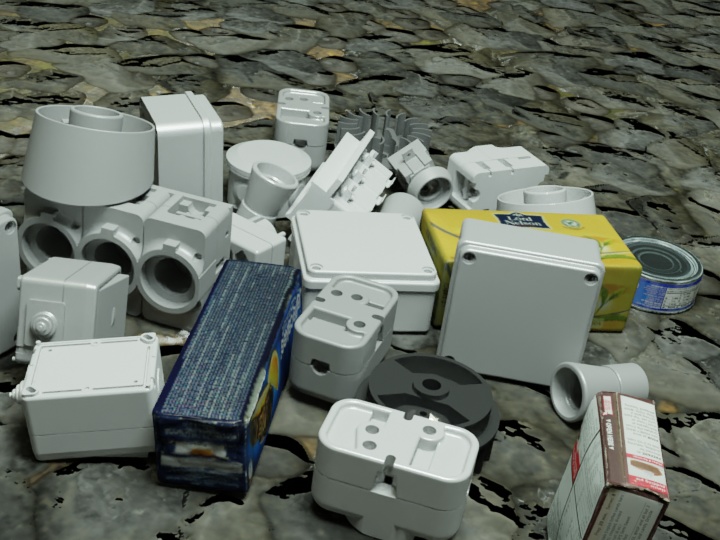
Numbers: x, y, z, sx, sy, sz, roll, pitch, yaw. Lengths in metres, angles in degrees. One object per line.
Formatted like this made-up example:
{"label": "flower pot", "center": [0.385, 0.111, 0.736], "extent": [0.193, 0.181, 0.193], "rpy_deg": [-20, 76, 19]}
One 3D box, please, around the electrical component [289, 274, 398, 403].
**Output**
{"label": "electrical component", "center": [-0.012, 0.053, 0.790], "extent": [0.054, 0.059, 0.095], "rpy_deg": [17, 31, 14]}

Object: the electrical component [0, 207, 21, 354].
{"label": "electrical component", "center": [-0.290, 0.017, 0.734], "extent": [0.056, 0.108, 0.109], "rpy_deg": [20, 32, 25]}

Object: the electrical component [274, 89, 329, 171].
{"label": "electrical component", "center": [-0.061, -0.143, 1.116], "extent": [0.054, 0.059, 0.095], "rpy_deg": [5, 30, -4]}

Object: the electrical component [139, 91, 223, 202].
{"label": "electrical component", "center": [-0.158, -0.093, 0.954], "extent": [0.057, 0.113, 0.078], "rpy_deg": [-8, 33, -21]}

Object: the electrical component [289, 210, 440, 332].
{"label": "electrical component", "center": [0.000, 0.000, 0.887], "extent": [0.109, 0.056, 0.108], "rpy_deg": [2, 30, -11]}

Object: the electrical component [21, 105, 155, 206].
{"label": "electrical component", "center": [-0.207, -0.091, 0.827], "extent": [0.099, 0.064, 0.099], "rpy_deg": [10, 16, -3]}

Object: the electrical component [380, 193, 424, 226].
{"label": "electrical component", "center": [0.029, -0.037, 0.975], "extent": [0.044, 0.044, 0.065], "rpy_deg": [18, 36, 16]}

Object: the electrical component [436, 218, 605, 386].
{"label": "electrical component", "center": [0.121, 0.026, 0.821], "extent": [0.109, 0.108, 0.056], "rpy_deg": [10, 27, 3]}

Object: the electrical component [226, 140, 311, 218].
{"label": "electrical component", "center": [-0.088, -0.088, 1.023], "extent": [0.080, 0.051, 0.080], "rpy_deg": [6, 30, -3]}

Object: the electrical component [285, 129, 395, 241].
{"label": "electrical component", "center": [-0.015, -0.071, 0.992], "extent": [0.063, 0.078, 0.121], "rpy_deg": [38, 31, -6]}

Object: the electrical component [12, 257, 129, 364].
{"label": "electrical component", "center": [-0.201, 0.031, 0.753], "extent": [0.061, 0.061, 0.096], "rpy_deg": [7, 10, -2]}

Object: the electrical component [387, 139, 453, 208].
{"label": "electrical component", "center": [0.061, -0.091, 1.062], "extent": [0.048, 0.066, 0.055], "rpy_deg": [-33, 47, -1]}

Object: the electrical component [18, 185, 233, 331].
{"label": "electrical component", "center": [-0.182, -0.017, 0.838], "extent": [0.150, 0.089, 0.061], "rpy_deg": [14, 30, 11]}

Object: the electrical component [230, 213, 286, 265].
{"label": "electrical component", "center": [-0.095, -0.022, 0.912], "extent": [0.083, 0.047, 0.076], "rpy_deg": [26, 34, 28]}

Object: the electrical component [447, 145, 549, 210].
{"label": "electrical component", "center": [0.135, -0.091, 1.083], "extent": [0.089, 0.050, 0.055], "rpy_deg": [-9, 34, -26]}

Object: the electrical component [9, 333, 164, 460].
{"label": "electrical component", "center": [-0.177, 0.085, 0.699], "extent": [0.096, 0.061, 0.061], "rpy_deg": [-4, 31, -5]}

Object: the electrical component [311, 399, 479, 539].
{"label": "electrical component", "center": [0.021, 0.127, 0.669], "extent": [0.095, 0.059, 0.053], "rpy_deg": [14, 30, 10]}

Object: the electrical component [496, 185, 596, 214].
{"label": "electrical component", "center": [0.177, -0.045, 1.017], "extent": [0.099, 0.064, 0.099], "rpy_deg": [-4, 14, 1]}

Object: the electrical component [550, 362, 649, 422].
{"label": "electrical component", "center": [0.180, 0.088, 0.796], "extent": [0.065, 0.044, 0.044], "rpy_deg": [-2, 31, -26]}

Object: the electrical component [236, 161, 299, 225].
{"label": "electrical component", "center": [-0.087, -0.058, 0.956], "extent": [0.044, 0.065, 0.044], "rpy_deg": [23, 24, -11]}
